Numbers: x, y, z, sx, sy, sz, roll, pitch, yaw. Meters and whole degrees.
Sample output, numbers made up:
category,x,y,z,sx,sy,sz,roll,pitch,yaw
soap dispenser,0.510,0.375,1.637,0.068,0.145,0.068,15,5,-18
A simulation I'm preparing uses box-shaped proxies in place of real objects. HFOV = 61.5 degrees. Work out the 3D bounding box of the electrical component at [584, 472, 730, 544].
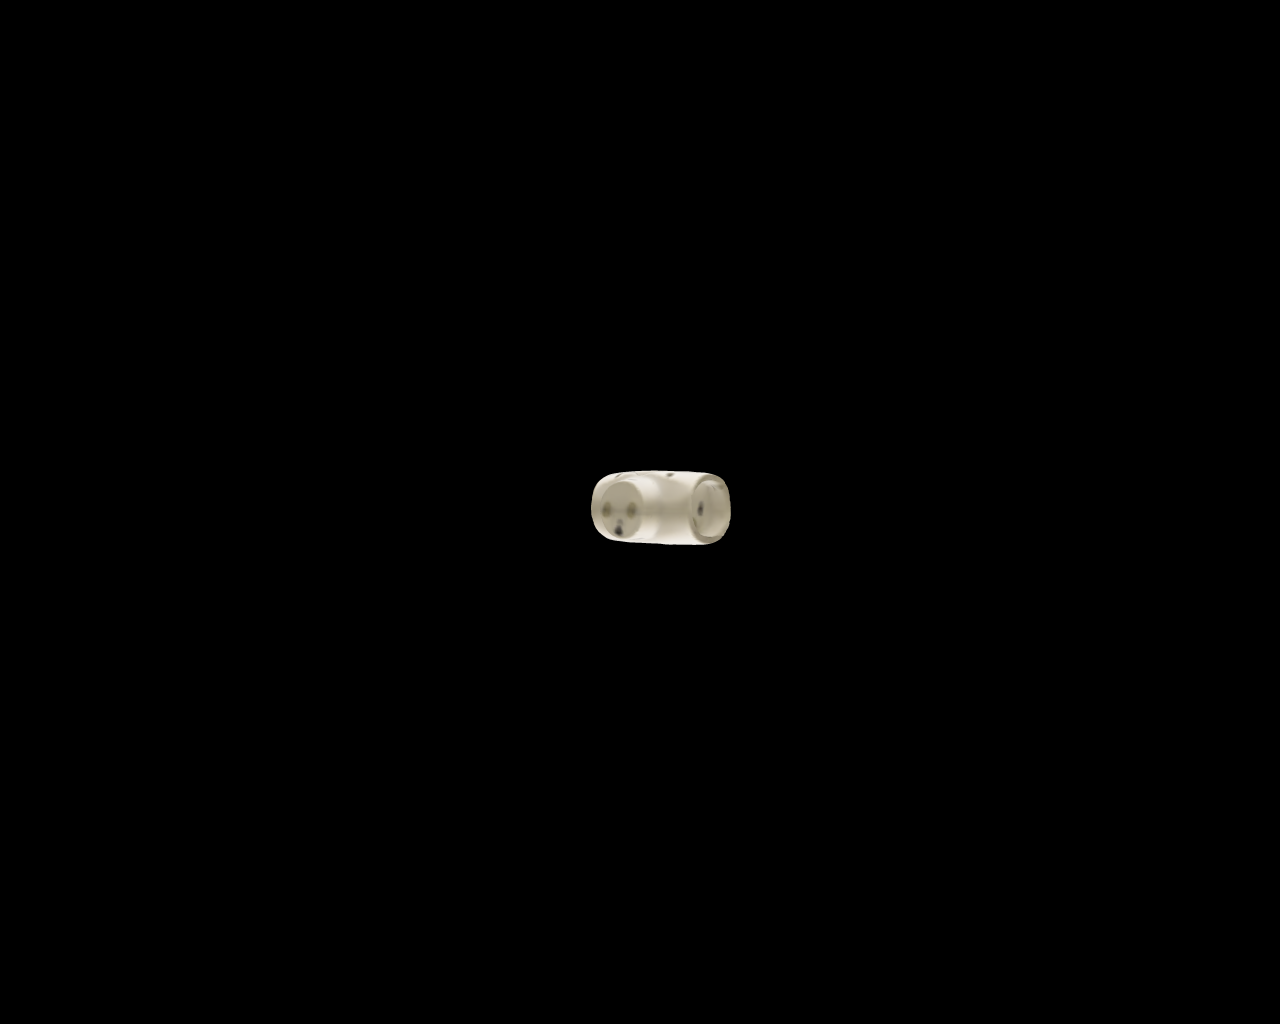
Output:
category,x,y,z,sx,sy,sz,roll,pitch,yaw
electrical component,0.001,-0.003,0.650,0.077,0.043,0.079,2,3,40
